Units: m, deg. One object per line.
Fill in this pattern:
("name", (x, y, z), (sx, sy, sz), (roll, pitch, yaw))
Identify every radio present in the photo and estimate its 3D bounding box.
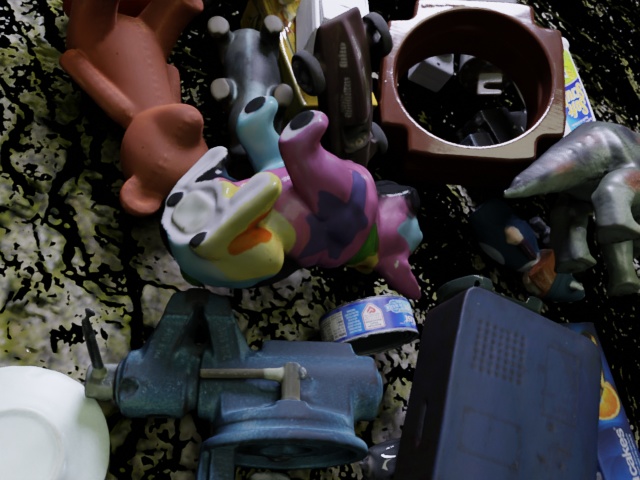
("radio", (0.135, 0.164, 0.412), (0.131, 0.073, 0.229), (21, 63, -6))

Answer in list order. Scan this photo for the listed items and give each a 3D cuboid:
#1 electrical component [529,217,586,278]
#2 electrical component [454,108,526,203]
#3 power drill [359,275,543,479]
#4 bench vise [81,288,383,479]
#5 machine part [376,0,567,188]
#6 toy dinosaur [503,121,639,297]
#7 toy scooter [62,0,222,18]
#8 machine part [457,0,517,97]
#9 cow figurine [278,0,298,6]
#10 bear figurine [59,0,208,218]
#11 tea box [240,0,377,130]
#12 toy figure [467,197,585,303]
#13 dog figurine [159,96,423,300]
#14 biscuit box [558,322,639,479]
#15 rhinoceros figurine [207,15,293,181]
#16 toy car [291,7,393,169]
("electrical component", (0.285, 0.005, 0.657), (0.094, 0.021, 0.063), (45, 13, -10))
("electrical component", (0.239, -0.108, 0.690), (0.134, 0.058, 0.115), (-15, 71, -32))
("power drill", (0.150, 0.141, 0.507), (0.232, 0.086, 0.207), (18, 54, -16))
("bench vise", (-0.061, 0.154, 0.374), (0.223, 0.129, 0.241), (10, 57, -18))
("machine part", (0.166, -0.166, 0.617), (0.202, 0.087, 0.201), (4, 73, 5))
("toy dinosaur", (0.311, -0.054, 0.568), (0.404, 0.131, 0.192), (25, 55, -39))
("toy scooter", (-0.161, -0.268, 0.527), (0.184, 0.135, 0.075), (-31, 83, -33))
("machine part", (0.242, -0.294, 0.774), (0.079, 0.079, 0.243), (21, 60, -15))
("cow figurine", (-0.046, -0.300, 0.559), (0.167, 0.068, 0.098), (-24, 68, -37))
("bear figurine", (-0.144, -0.125, 0.468), (0.120, 0.132, 0.196), (-8, 61, -49))
("tea box", (-0.016, -0.199, 0.604), (0.098, 0.068, 0.169), (-7, 68, -29))
("toy figure", (0.238, 0.018, 0.623), (0.154, 0.058, 0.064), (48, 34, 6))
("dog figurine", (-0.001, -0.001, 0.456), (0.191, 0.109, 0.219), (-52, 129, -12))
("biscuit box", (0.272, 0.189, 0.553), (0.063, 0.059, 0.202), (2, 65, -25))
("rhinoceros figurine", (-0.066, -0.121, 0.516), (0.073, 0.112, 0.190), (-5, 75, -10))
("toy car", (0.027, -0.121, 0.510), (0.089, 0.202, 0.053), (-30, 63, -14))
